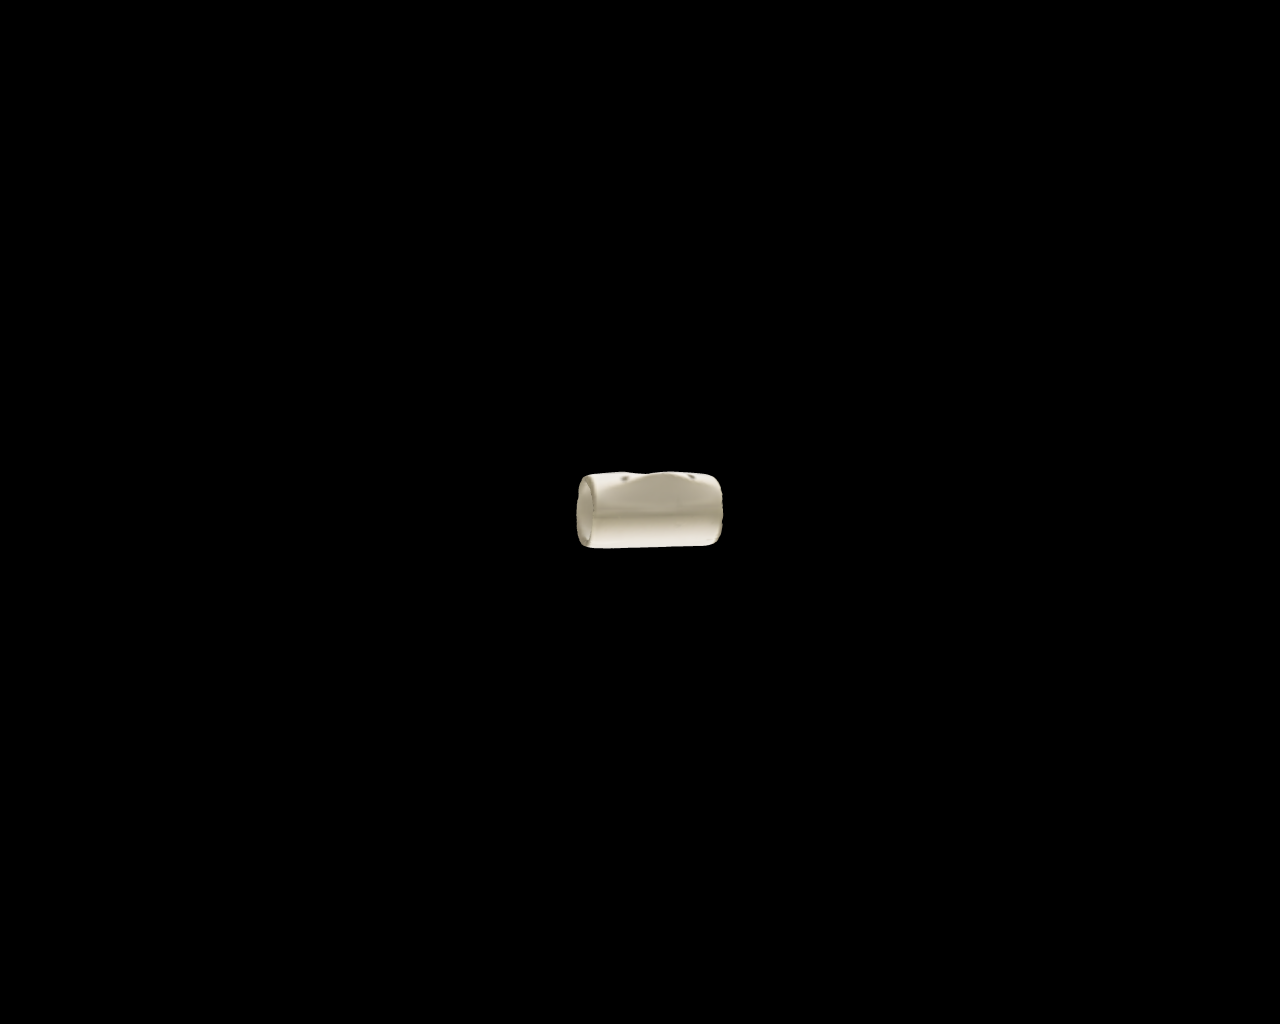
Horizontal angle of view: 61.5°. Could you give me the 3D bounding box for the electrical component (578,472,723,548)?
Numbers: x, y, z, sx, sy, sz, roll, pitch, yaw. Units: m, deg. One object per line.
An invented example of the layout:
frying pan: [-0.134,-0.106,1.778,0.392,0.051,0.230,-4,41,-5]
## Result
electrical component: [0.001,-0.003,0.650,0.077,0.043,0.079,-1,4,-15]
